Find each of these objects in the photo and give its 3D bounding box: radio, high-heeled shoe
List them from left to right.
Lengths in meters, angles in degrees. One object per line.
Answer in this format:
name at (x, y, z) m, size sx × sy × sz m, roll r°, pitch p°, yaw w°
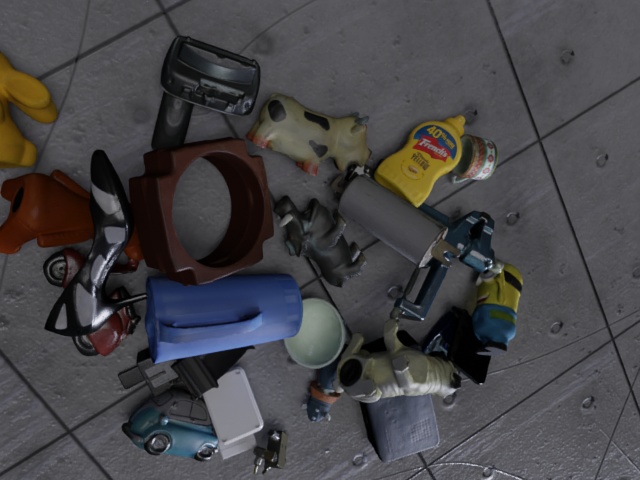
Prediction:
high-heeled shoe at (-0.325, 0.010, 0.728) m, size 0.145 × 0.086 × 0.248 m, roll -12°, pitch 106°, yaw -13°
radio at (0.143, 0.302, 1.034) m, size 0.131 × 0.073 × 0.229 m, roll -17°, pitch 106°, yaw -10°

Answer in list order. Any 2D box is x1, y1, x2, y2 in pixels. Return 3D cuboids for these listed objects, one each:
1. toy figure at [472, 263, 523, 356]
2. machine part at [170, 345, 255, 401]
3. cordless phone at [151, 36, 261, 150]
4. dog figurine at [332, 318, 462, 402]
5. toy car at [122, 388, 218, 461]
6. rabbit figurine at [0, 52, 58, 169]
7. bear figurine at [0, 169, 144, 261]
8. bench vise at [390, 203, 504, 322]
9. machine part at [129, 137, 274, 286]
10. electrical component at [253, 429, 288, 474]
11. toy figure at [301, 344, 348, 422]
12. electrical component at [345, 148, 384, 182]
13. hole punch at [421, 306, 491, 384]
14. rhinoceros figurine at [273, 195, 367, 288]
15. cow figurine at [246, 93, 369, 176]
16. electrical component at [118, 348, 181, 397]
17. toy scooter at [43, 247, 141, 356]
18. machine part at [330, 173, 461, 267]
toy figure at (0.334, 0.128, 1.015) m, size 0.089 × 0.082 × 0.180 m, roll 27°, pitch 61°, yaw -32°
machine part at (-0.176, 0.199, 0.901) m, size 0.139 × 0.039 × 0.084 m, roll -31°, pitch 80°, yaw -39°
cordless phone at (-0.179, -0.203, 0.827) m, size 0.146 × 0.089 × 0.184 m, roll 14°, pitch 110°, yaw -19°
dog figurine at (0.136, 0.243, 0.938) m, size 0.172 × 0.121 × 0.190 m, roll -26°, pitch 133°, yaw 29°
toy car at (-0.243, 0.307, 0.913) m, size 0.161 × 0.109 × 0.103 m, roll 23°, pitch 79°, yaw -28°
rabbit figurine at (-0.451, -0.187, 0.730) m, size 0.162 × 0.122 × 0.173 m, roll -4°, pitch 86°, yaw -17°
bear figurine at (-0.360, -0.029, 0.804) m, size 0.195 × 0.132 × 0.120 m, roll 19°, pitch 62°, yaw -48°
bench vise at (0.203, 0.046, 0.951) m, size 0.223 × 0.129 × 0.240 m, roll 32°, pitch 76°, yaw -12°
machine part at (-0.173, -0.046, 0.808) m, size 0.201 × 0.087 × 0.201 m, roll -23°, pitch 110°, yaw -46°
electrical component at (-0.090, 0.388, 0.983) m, size 0.045 × 0.102 × 0.078 m, roll 0°, pitch 68°, yaw 11°
toy figure at (0.017, 0.265, 0.996) m, size 0.057 × 0.064 × 0.154 m, roll 6°, pitch 110°, yaw -55°
electrical component at (0.076, -0.109, 0.940) m, size 0.063 × 0.021 × 0.094 m, roll 30°, pitch 94°, yaw -20°
hole punch at (0.269, 0.209, 1.048) m, size 0.142 × 0.092 × 0.116 m, roll 39°, pitch 59°, yaw -18°
rhinoceros figurine at (-0.002, -0.003, 0.923) m, size 0.112 × 0.073 × 0.190 m, roll -36°, pitch 112°, yaw 7°
cow figurine at (-0.006, -0.172, 0.873) m, size 0.195 × 0.086 × 0.127 m, roll 24°, pitch 102°, yaw -19°
electrical component at (-0.281, 0.219, 0.908) m, size 0.119 × 0.048 × 0.074 m, roll -21°, pitch 107°, yaw -12°
toy scooter at (-0.337, 0.088, 0.847) m, size 0.135 × 0.075 × 0.183 m, roll -20°, pitch 103°, yaw -12°
machine part at (0.116, -0.033, 0.872) m, size 0.243 × 0.079 × 0.079 m, roll 35°, pitch 93°, yaw 19°
